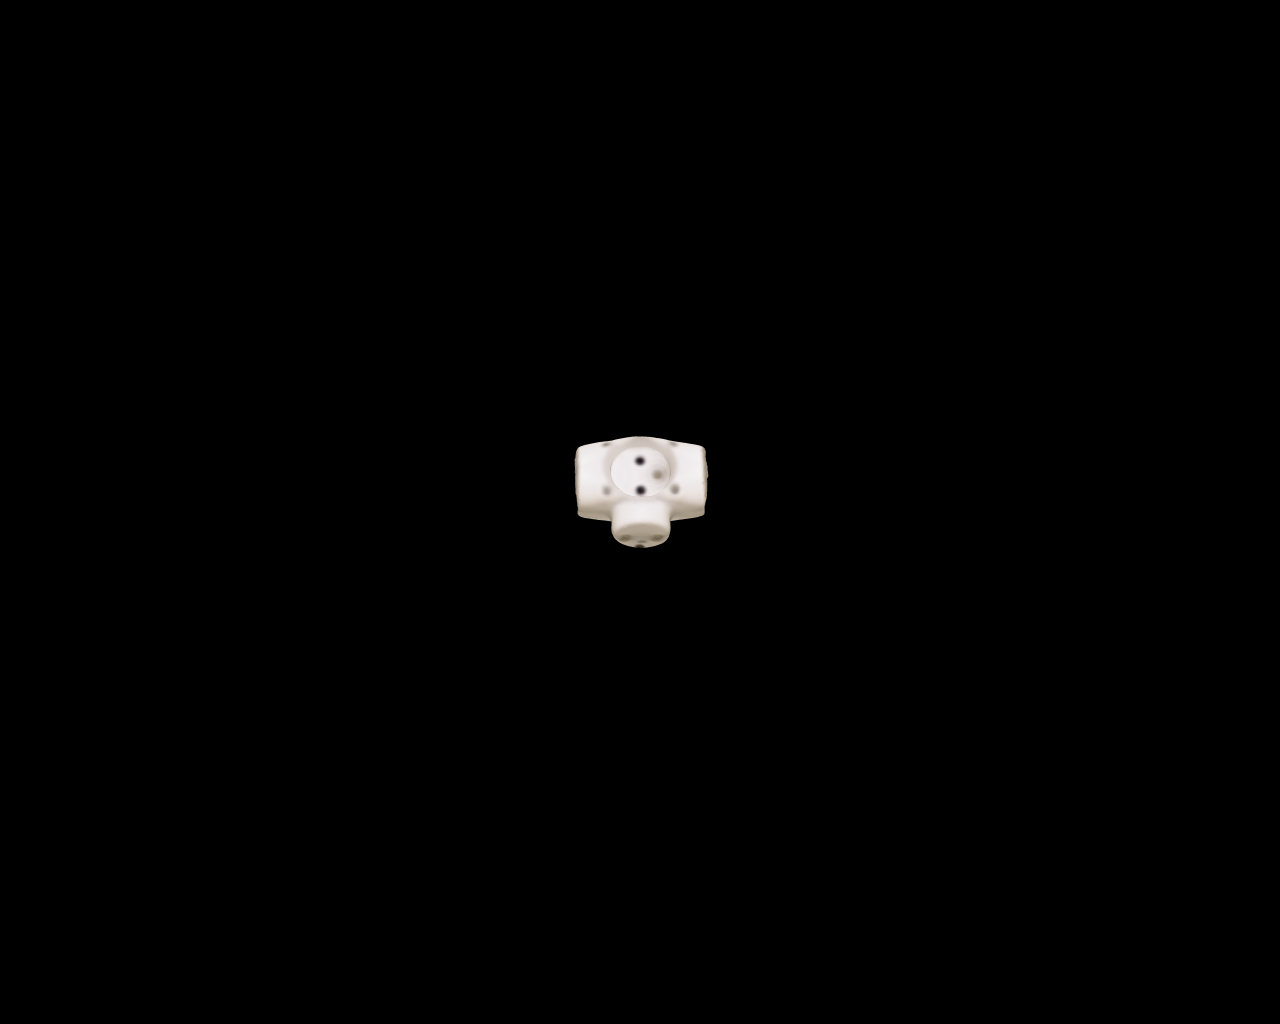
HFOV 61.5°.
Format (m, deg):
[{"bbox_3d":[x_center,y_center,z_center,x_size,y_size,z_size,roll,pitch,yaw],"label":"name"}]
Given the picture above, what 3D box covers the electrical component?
[{"bbox_3d":[0.001,-0.003,0.650,0.077,0.079,0.044,0,-25,0],"label":"electrical component"}]
